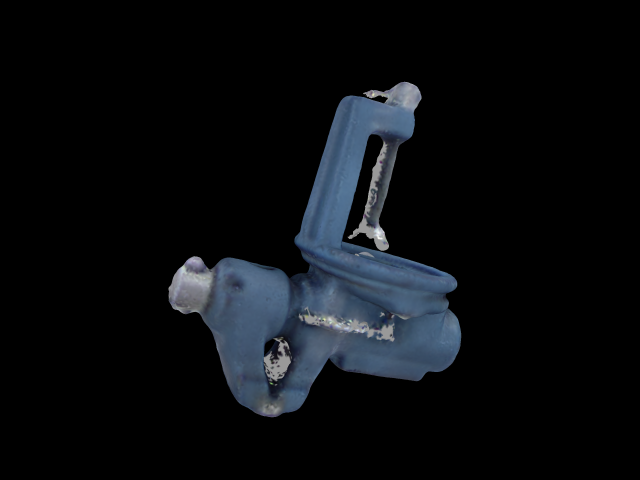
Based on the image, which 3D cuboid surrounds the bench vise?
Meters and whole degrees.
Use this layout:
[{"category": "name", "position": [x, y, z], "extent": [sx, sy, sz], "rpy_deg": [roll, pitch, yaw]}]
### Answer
[{"category": "bench vise", "position": [0.011, 0.003, 0.391], "extent": [0.208, 0.220, 0.121], "rpy_deg": [-8, 13, -38]}]
